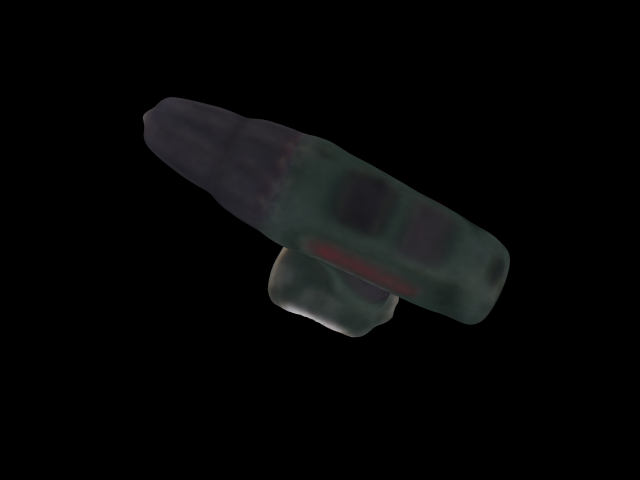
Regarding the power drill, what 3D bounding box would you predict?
[{"bbox_3d":[0.004,0.001,0.400,0.229,0.208,0.076,21,72,7],"label":"power drill"}]
